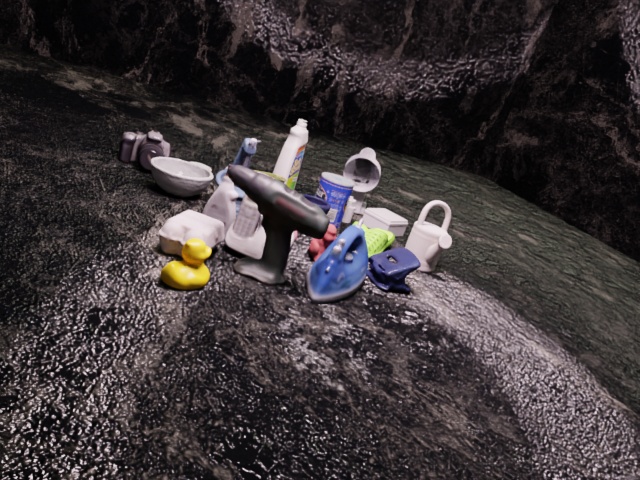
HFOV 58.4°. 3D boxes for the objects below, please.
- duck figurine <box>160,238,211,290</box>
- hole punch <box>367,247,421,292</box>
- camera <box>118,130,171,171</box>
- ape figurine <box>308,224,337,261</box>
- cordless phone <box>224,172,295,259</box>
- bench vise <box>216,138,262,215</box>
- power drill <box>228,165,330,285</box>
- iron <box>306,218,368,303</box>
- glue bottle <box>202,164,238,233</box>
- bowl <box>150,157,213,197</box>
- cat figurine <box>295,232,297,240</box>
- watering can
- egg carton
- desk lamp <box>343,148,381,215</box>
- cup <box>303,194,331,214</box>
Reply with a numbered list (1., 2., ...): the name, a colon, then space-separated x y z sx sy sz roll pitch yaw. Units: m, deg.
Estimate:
1. duck figurine: -0.240 0.039 1.054 0.077 0.086 0.105 28 20 26
2. hole punch: 0.175 0.066 1.382 0.101 0.091 0.108 9 20 -27
3. camera: -0.501 -0.259 1.646 0.143 0.101 0.136 12 19 -20
4. ape figurine: 0.013 0.005 1.398 0.078 0.092 0.076 12 19 -19
5. cordless phone: -0.119 -0.045 1.262 0.147 0.185 0.094 21 18 9
6. bench vise: -0.222 -0.174 1.480 0.122 0.220 0.206 3 24 -40
7. power drill: -0.104 -0.024 1.174 0.229 0.208 0.076 20 18 3
8. iron: 0.047 0.037 1.255 0.118 0.141 0.259 22 18 11
9. glue bottle: -0.221 -0.091 1.312 0.078 0.173 0.037 21 18 9
10. bowl: -0.373 -0.160 1.524 0.167 0.075 0.167 17 18 -5
11. cat figurine: -0.098 -0.075 1.481 0.067 0.118 0.127 2 24 -41
12. watering can: 0.306 -0.013 1.577 0.101 0.194 0.172 3 24 -41
13. egg carton: -0.265 -0.010 1.199 0.107 0.069 0.150 20 18 5
14. desk lamp: 0.131 -0.199 1.918 0.118 0.213 0.203 19 18 0
15. cup: -0.032 -0.064 1.552 0.091 0.095 0.118 26 19 22
